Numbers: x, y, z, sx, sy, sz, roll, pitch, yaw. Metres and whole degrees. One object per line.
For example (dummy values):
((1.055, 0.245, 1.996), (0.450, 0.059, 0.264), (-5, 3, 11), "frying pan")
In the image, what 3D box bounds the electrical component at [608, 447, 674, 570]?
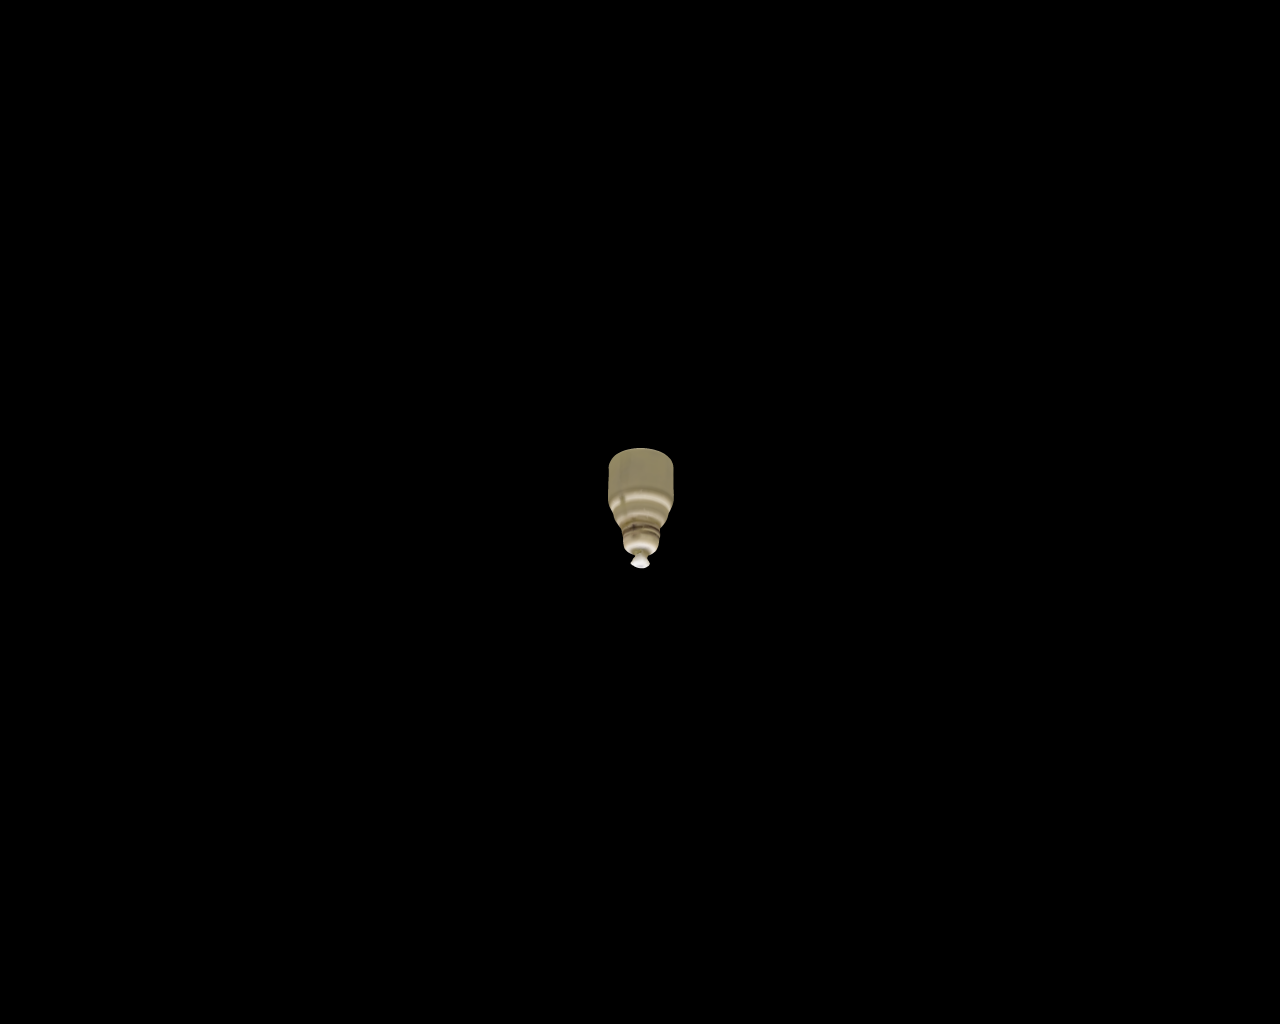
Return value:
((0.001, -0.003, 0.650), (0.040, 0.078, 0.040), (0, -28, 0), "electrical component")
